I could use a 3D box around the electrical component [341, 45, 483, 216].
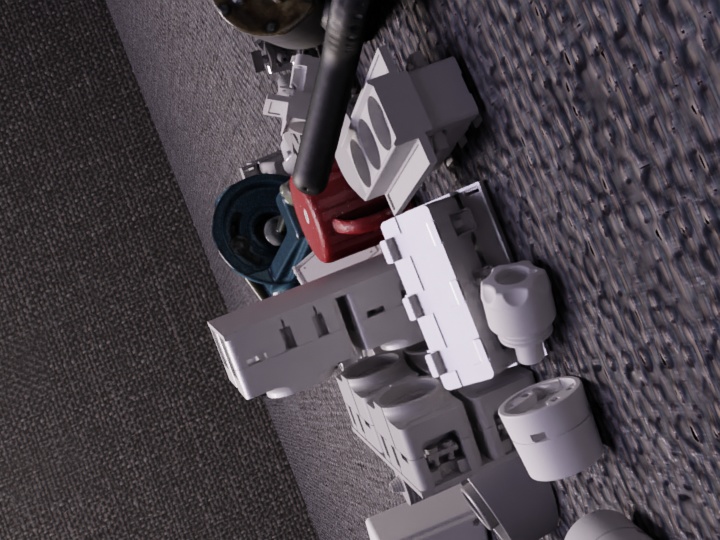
[{"bbox_3d":[0.032,-0.092,0.708,0.121,0.063,0.078,124,123,-75],"label":"electrical component"}]

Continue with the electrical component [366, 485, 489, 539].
[{"bbox_3d":[0.072,0.280,1.067,0.056,0.109,0.108,-126,18,-57],"label":"electrical component"}]

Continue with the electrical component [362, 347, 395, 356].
[{"bbox_3d":[0.048,0.095,0.966,0.053,0.059,0.095,93,153,-63],"label":"electrical component"}]

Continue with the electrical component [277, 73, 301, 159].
[{"bbox_3d":[-0.042,-0.140,0.978,0.089,0.050,0.055,89,156,-59],"label":"electrical component"}]

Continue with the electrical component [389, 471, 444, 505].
[{"bbox_3d":[0.065,0.186,0.998,0.043,0.081,0.043,158,90,-78],"label":"electrical component"}]

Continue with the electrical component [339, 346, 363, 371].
[{"bbox_3d":[0.008,0.088,1.123,0.043,0.062,0.043,158,90,-78],"label":"electrical component"}]

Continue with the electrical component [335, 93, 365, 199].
[{"bbox_3d":[0.010,-0.098,0.822,0.080,0.051,0.080,158,90,-78],"label":"electrical component"}]

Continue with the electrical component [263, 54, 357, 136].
[{"bbox_3d":[-0.038,-0.144,0.902,0.042,0.081,0.063,135,142,-75],"label":"electrical component"}]

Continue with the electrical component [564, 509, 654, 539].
[{"bbox_3d":[0.156,0.179,0.658,0.047,0.055,0.055,-133,24,-68],"label":"electrical component"}]

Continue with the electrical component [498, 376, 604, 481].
[{"bbox_3d":[0.121,0.100,0.674,0.047,0.055,0.055,66,168,-8],"label":"electrical component"}]

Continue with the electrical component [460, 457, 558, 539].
[{"bbox_3d":[0.116,0.169,0.848,0.099,0.064,0.099,54,173,10],"label":"electrical component"}]

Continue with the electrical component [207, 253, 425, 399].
[{"bbox_3d":[-0.018,0.040,0.860,0.105,0.186,0.060,-167,56,-75],"label":"electrical component"}]

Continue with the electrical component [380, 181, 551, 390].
[{"bbox_3d":[0.065,0.013,0.715,0.079,0.063,0.121,-22,90,38],"label":"electrical component"}]

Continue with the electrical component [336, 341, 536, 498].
[{"bbox_3d":[0.057,0.099,0.827,0.186,0.105,0.060,-158,48,-73],"label":"electrical component"}]

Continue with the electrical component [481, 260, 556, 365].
[{"bbox_3d":[0.101,0.029,0.667,0.043,0.043,0.062,-133,23,-60],"label":"electrical component"}]

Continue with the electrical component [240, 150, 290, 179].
[{"bbox_3d":[-0.073,-0.069,1.184,0.063,0.079,0.121,6,118,57],"label":"electrical component"}]

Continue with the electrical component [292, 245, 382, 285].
[{"bbox_3d":[0.000,0.000,0.969,0.061,0.096,0.061,42,-170,-44],"label":"electrical component"}]

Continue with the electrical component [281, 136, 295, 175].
[{"bbox_3d":[-0.060,-0.130,1.094,0.048,0.048,0.062,93,162,-62],"label":"electrical component"}]
